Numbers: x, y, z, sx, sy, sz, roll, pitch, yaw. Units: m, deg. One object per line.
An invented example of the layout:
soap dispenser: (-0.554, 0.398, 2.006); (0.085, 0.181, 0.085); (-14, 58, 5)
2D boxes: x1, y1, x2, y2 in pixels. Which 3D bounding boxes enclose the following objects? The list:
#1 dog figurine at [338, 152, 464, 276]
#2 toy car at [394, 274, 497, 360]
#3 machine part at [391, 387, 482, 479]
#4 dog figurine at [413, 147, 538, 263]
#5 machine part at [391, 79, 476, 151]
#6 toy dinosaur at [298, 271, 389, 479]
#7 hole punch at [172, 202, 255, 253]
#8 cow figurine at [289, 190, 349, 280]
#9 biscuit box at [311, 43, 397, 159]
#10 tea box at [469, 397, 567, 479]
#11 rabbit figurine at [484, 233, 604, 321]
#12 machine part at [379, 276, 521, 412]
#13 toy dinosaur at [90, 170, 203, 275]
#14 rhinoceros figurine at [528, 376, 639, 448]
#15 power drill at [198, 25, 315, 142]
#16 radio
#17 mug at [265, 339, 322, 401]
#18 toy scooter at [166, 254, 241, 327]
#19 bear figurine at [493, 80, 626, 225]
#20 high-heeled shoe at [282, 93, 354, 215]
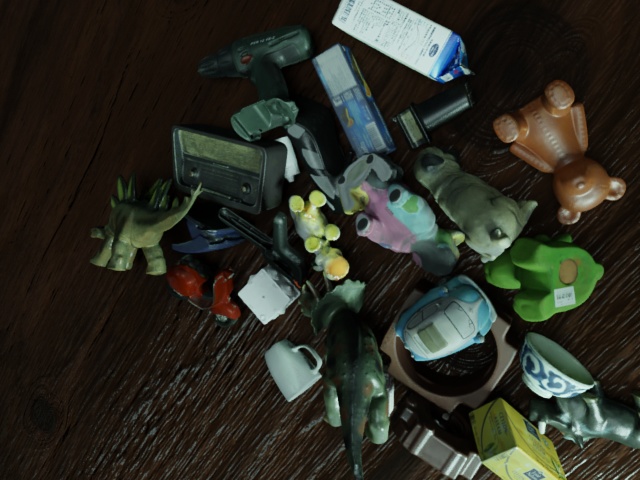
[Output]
dog figurine: (0.146, -0.033, 0.896); (0.108, 0.219, 0.192); (-43, 42, 20)
toy car: (0.187, 0.132, 0.841); (0.162, 0.103, 0.109); (-36, 86, 22)
machine part: (0.210, 0.326, 0.930); (0.179, 0.179, 0.056); (32, 108, 12)
dog figurine: (0.222, -0.067, 0.846); (0.190, 0.172, 0.121); (37, 101, 3)
machine part: (0.194, -0.211, 0.896); (0.139, 0.039, 0.084); (-32, 81, 26)
toy dinosaur: (0.050, 0.198, 0.897); (0.131, 0.405, 0.191); (-13, 116, -3)
hole punch: (-0.215, -0.011, 1.049); (0.116, 0.142, 0.092); (26, 108, 29)
cow figurine: (-0.003, -0.001, 0.977); (0.068, 0.098, 0.167); (-21, 82, -11)
biscuit box: (0.061, -0.232, 0.929); (0.059, 0.063, 0.202); (-25, 92, 23)
tea box: (0.329, 0.349, 0.888); (0.068, 0.098, 0.169); (-38, 118, 25)
rabbit figurine: (0.336, 0.038, 0.841); (0.159, 0.170, 0.121); (-17, 98, -18)
machine part: (0.224, 0.176, 0.937); (0.201, 0.087, 0.201); (31, 112, 13)
toy dinosaur: (-0.356, -0.033, 1.055); (0.472, 0.105, 0.198); (1, 86, 46)
rhinoceros figurine: (0.446, 0.288, 0.886); (0.191, 0.073, 0.112); (7, 112, 19)
power drill: (-0.116, -0.275, 0.944); (0.232, 0.085, 0.207); (-16, 53, 16)
radio: (-0.175, -0.137, 1.010); (0.230, 0.073, 0.131); (19, 114, 29)
mug: (-0.054, 0.246, 1.064); (0.107, 0.081, 0.109); (49, 119, 15)
toy scooter: (-0.230, 0.086, 1.090); (0.184, 0.075, 0.135); (34, 130, 11)
bear figurine: (0.360, -0.122, 0.802); (0.120, 0.132, 0.196); (-30, 83, 27)
high-heeled shoe: (-0.016, -0.161, 0.987); (0.249, 0.086, 0.145); (46, 145, 25)
